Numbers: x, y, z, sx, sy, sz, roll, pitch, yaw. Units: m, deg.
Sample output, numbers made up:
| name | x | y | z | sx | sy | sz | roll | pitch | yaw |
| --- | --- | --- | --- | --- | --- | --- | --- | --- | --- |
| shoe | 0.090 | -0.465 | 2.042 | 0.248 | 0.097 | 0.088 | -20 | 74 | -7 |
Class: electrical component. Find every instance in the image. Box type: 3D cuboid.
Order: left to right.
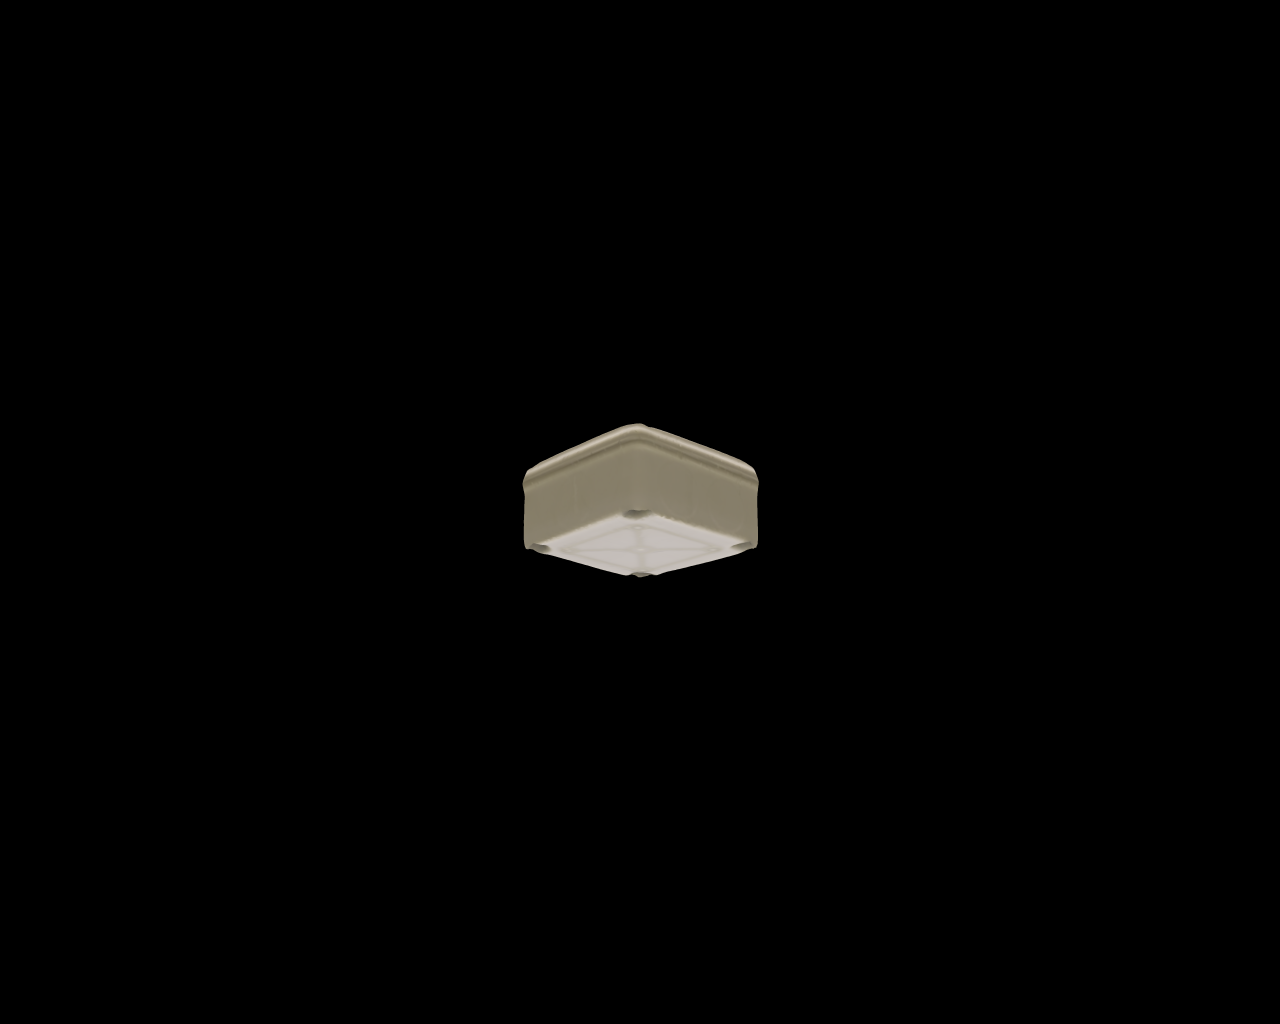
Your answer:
| name | x | y | z | sx | sy | sz | roll | pitch | yaw |
| --- | --- | --- | --- | --- | --- | --- | --- | --- | --- |
| electrical component | 0.001 | -0.003 | 0.650 | 0.109 | 0.056 | 0.108 | 17 | -25 | -41 |
